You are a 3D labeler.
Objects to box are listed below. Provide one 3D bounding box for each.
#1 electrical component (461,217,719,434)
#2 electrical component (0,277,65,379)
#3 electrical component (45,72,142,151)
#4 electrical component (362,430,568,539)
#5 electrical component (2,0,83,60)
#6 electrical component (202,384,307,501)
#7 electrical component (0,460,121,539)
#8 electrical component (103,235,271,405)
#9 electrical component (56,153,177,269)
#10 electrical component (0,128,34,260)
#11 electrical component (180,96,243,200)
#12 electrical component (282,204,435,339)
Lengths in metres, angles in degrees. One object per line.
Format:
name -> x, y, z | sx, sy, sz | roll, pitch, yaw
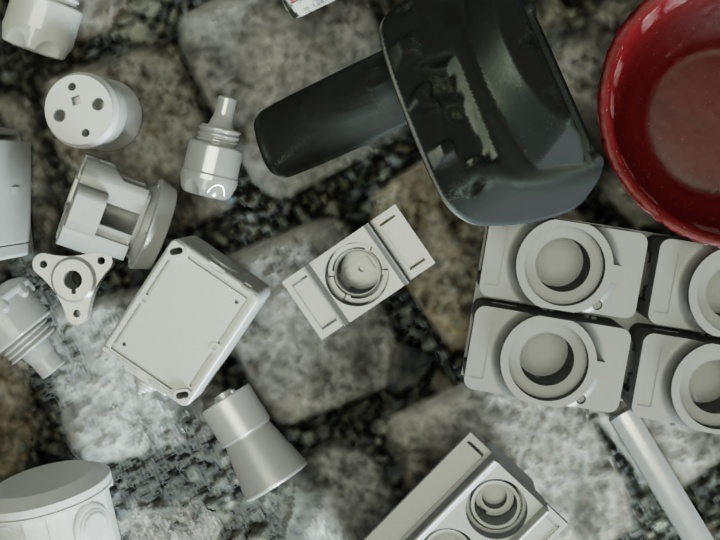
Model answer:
electrical component -> 0.160, 0.030, 0.632 | 0.186, 0.060, 0.105 | 9, 95, 3
electrical component -> -0.210, 0.039, 0.669 | 0.048, 0.048, 0.062 | -37, 98, 6
electrical component -> -0.160, -0.095, 0.647 | 0.045, 0.055, 0.045 | 0, 95, 4
electrical component -> 0.053, 0.164, 0.649 | 0.079, 0.063, 0.121 | 43, 97, 0
electrical component -> -0.189, -0.161, 0.650 | 0.043, 0.043, 0.062 | 19, 95, 2
electrical component -> -0.068, 0.104, 0.665 | 0.044, 0.044, 0.065 | -33, 87, 6
electrical component -> -0.189, 0.151, 0.659 | 0.080, 0.080, 0.051 | -10, 99, 5
electrical component -> -0.106, 0.034, 0.651 | 0.062, 0.061, 0.096 | 34, 96, 1
electrical component -> -0.146, -0.034, 0.645 | 0.057, 0.078, 0.058 | 20, 96, -19
electrical component -> -0.235, -0.039, 0.654 | 0.061, 0.061, 0.096 | -5, 94, 5
electrical component -> -0.087, -0.075, 0.654 | 0.035, 0.035, 0.061 | 14, 94, 3
electrical component -> 0.000, 0.000, 0.639 | 0.081, 0.064, 0.042 | -34, 93, 7
